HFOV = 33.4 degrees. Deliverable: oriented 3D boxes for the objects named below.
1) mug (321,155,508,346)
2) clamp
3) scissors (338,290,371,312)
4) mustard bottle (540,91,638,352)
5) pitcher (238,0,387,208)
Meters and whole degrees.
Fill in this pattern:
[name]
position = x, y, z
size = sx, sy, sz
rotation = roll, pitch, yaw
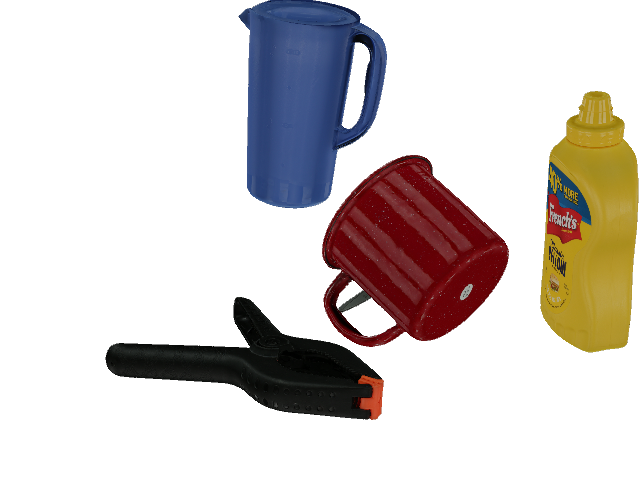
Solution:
[mug]
position = 0.053, 0.016, 0.663
size = 0.082, 0.117, 0.093
rotation = 45, 0, 26
[clamp]
position = -0.038, 0.091, 0.835
size = 0.210, 0.036, 0.164
rotation = 11, 20, 27
[scissors]
position = 0.066, 0.040, 1.278
size = 0.201, 0.016, 0.096
rotation = -10, 41, -42
[mustard bottle]
position = 0.203, -0.019, 0.804
size = 0.058, 0.192, 0.096
rotation = -7, 26, -8
[pitcher]
position = -0.019, -0.165, 1.305
size = 0.144, 0.243, 0.149
rotation = -7, 27, -25
